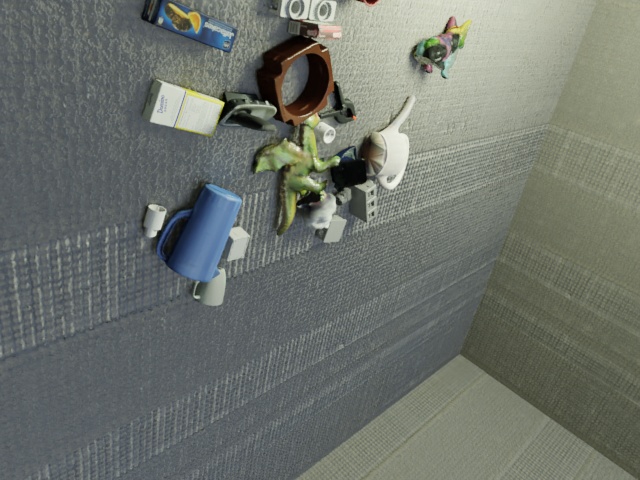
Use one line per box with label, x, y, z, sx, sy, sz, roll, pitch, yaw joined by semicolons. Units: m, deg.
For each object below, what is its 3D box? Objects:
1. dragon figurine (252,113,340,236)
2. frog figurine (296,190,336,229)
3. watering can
dragon figurine;-0.097;-0.204;1.529;0.241;0.124;0.407;23;105;-37
frog figurine;0.005;-0.086;1.706;0.140;0.123;0.156;-59;139;-33
watering can;0.248;-0.345;1.823;0.225;0.104;0.344;-8;110;-47
